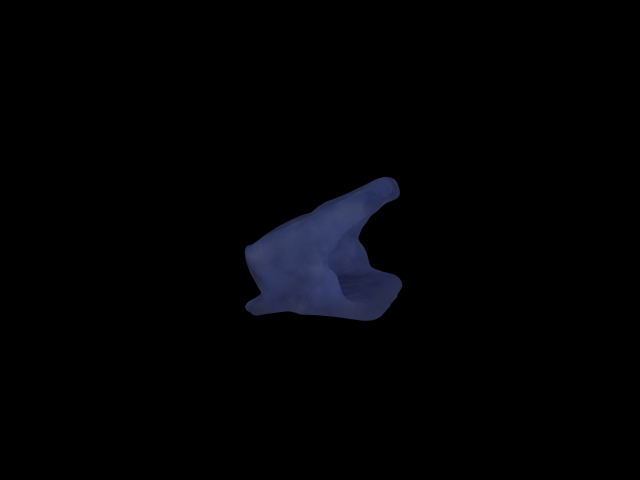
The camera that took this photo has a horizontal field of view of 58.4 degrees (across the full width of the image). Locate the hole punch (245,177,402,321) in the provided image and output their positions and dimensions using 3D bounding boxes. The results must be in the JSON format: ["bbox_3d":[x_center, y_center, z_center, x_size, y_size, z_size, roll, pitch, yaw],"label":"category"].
[{"bbox_3d":[0.004,0.001,0.400,0.101,0.091,0.109,3,11,16],"label":"hole punch"}]
